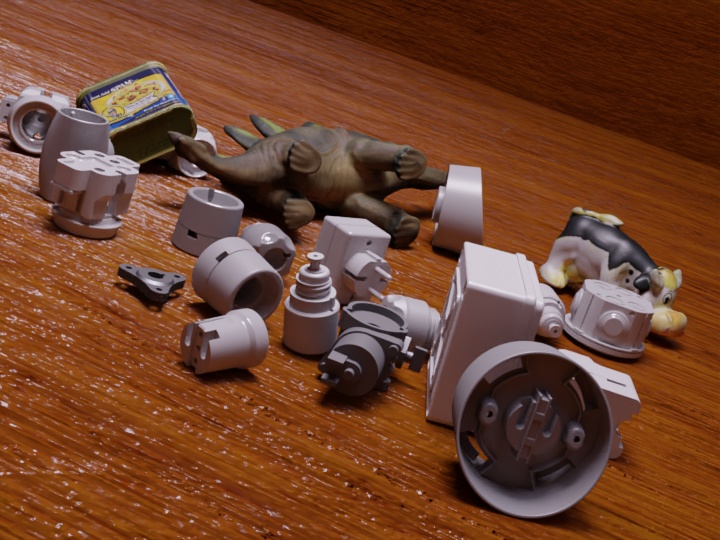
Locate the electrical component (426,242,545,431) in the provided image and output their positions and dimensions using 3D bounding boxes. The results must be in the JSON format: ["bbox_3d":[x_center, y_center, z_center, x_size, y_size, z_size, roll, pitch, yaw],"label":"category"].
[{"bbox_3d":[0.087,0.048,0.775,0.056,0.108,0.108,15,17,0],"label":"electrical component"}]

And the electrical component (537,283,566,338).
[{"bbox_3d":[0.170,0.041,0.990,0.040,0.040,0.078,15,18,-11],"label":"electrical component"}]

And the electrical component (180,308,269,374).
[{"bbox_3d":[-0.090,0.048,0.712,0.046,0.040,0.040,-9,31,-43],"label":"electrical component"}]

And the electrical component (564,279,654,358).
[{"bbox_3d":[0.237,0.047,1.022,0.080,0.051,0.080,16,17,-5],"label":"electrical component"}]

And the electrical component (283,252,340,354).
[{"bbox_3d":[-0.035,0.025,0.783,0.040,0.078,0.040,4,26,-2],"label":"electrical component"}]

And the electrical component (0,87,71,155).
[{"bbox_3d":[-0.312,-0.144,1.047,0.078,0.058,0.057,13,15,-16],"label":"electrical component"}]

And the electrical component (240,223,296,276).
[{"bbox_3d":[-0.083,-0.020,0.918,0.043,0.043,0.062,8,19,-29],"label":"electrical component"}]

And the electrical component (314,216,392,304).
[{"bbox_3d":[0.000,0.000,0.902,0.047,0.065,0.077,2,23,-40],"label":"electrical component"}]

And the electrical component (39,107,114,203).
[{"bbox_3d":[-0.243,-0.101,0.949,0.043,0.077,0.079,21,17,11],"label":"electrical component"}]

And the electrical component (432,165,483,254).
[{"bbox_3d":[0.113,-0.064,1.166,0.064,0.099,0.099,12,17,2],"label":"electrical component"}]

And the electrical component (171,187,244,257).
[{"bbox_3d":[-0.130,-0.041,0.929,0.055,0.047,0.055,17,17,-5],"label":"electrical component"}]

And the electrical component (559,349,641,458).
[{"bbox_3d":[0.154,0.094,0.797,0.089,0.050,0.055,18,18,0],"label":"electrical component"}]

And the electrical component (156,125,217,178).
[{"bbox_3d":[-0.200,-0.134,1.148,0.079,0.043,0.077,8,20,-28],"label":"electrical component"}]

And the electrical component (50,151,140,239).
[{"bbox_3d":[-0.221,-0.062,0.885,0.058,0.057,0.078,26,19,23],"label":"electrical component"}]

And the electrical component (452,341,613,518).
[{"bbox_3d":[0.105,0.096,0.672,0.099,0.099,0.064,16,12,-8],"label":"electrical component"}]

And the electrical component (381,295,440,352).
[{"bbox_3d":[0.045,0.045,0.849,0.062,0.043,0.043,13,18,-21],"label":"electrical component"}]

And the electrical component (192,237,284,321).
[{"bbox_3d":[-0.090,0.010,0.803,0.055,0.055,0.047,1,28,-44],"label":"electrical component"}]
